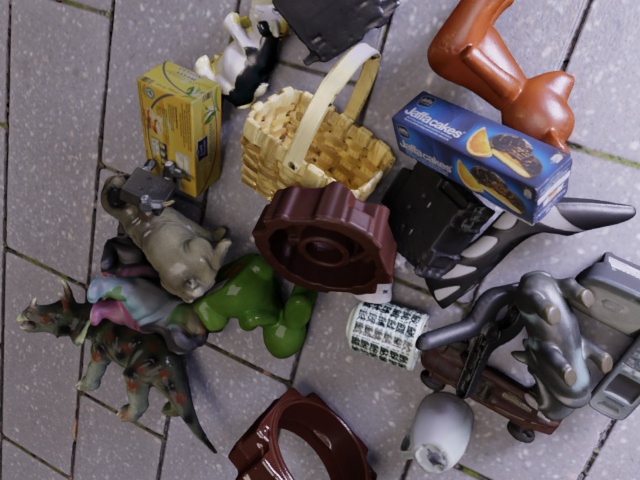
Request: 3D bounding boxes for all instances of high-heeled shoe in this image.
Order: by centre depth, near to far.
[{"bbox_3d":[0.245,0.022,0.661,0.249,0.086,0.145,1,99,34],"label":"high-heeled shoe"}]

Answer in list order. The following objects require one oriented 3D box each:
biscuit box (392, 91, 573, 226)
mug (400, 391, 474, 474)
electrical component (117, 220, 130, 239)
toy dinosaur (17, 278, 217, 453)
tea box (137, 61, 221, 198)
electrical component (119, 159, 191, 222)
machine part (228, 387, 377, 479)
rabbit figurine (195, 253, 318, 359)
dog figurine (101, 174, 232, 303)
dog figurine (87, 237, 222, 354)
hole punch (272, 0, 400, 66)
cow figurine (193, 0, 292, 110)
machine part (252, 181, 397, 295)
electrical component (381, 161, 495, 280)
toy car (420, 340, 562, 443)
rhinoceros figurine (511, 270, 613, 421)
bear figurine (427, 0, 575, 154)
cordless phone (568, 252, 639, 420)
[{"bbox_3d":[0.174,-0.098,0.607,0.203,0.063,0.059,37,161,36],"label":"biscuit box"},{"bbox_3d":[0.159,0.280,0.764,0.109,0.107,0.080,-29,91,26],"label":"mug"},{"bbox_3d":[-0.292,-0.060,0.875,0.075,0.048,0.119,1,113,-18],"label":"electrical component"},{"bbox_3d":[-0.324,0.204,0.954,0.405,0.131,0.192,25,114,9],"label":"toy dinosaur"},{"bbox_3d":[-0.201,-0.158,0.782,0.098,0.068,0.169,27,137,13],"label":"tea box"},{"bbox_3d":[-0.234,-0.074,0.760,0.078,0.102,0.045,31,135,-4],"label":"electrical component"},{"bbox_3d":[-0.019,0.337,0.804,0.201,0.201,0.087,45,115,6],"label":"machine part"},{"bbox_3d":[-0.074,0.102,0.830,0.159,0.121,0.170,-30,110,22],"label":"rabbit figurine"},{"bbox_3d":[-0.242,-0.006,0.787,0.190,0.172,0.121,35,95,-25],"label":"dog figurine"},{"bbox_3d":[-0.260,0.093,0.894,0.219,0.192,0.108,13,134,-13],"label":"dog figurine"},{"bbox_3d":[0.016,-0.304,0.678,0.142,0.092,0.115,-28,122,25],"label":"hole punch"},{"bbox_3d":[-0.090,-0.262,0.735,0.098,0.068,0.167,46,121,-1],"label":"cow figurine"},{"bbox_3d":[0.008,0.003,0.654,0.179,0.056,0.179,12,147,8],"label":"machine part"},{"bbox_3d":[0.134,-0.032,0.679,0.115,0.058,0.134,-58,42,20],"label":"electrical component"},{"bbox_3d":[0.233,0.204,0.741,0.202,0.053,0.089,30,112,14],"label":"toy car"},{"bbox_3d":[0.277,0.132,0.644,0.112,0.073,0.190,15,124,65],"label":"rhinoceros figurine"},{"bbox_3d":[0.221,-0.186,0.595,0.196,0.120,0.132,39,113,7],"label":"bear figurine"},{"bbox_3d":[0.352,0.122,0.649,0.147,0.089,0.184,27,118,14],"label":"cordless phone"}]
